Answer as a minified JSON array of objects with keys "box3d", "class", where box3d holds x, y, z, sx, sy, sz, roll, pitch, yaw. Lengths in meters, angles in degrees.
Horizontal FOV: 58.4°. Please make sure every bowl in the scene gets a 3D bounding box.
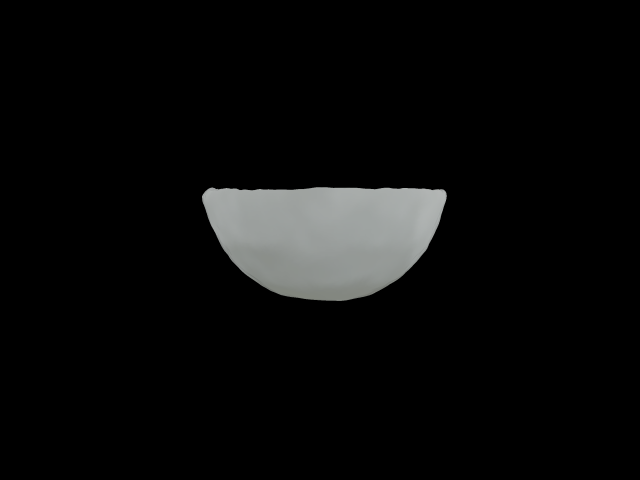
[{"box3d":[0.004,0.001,0.400,0.167,0.075,0.167,0,3,0],"class":"bowl"}]
